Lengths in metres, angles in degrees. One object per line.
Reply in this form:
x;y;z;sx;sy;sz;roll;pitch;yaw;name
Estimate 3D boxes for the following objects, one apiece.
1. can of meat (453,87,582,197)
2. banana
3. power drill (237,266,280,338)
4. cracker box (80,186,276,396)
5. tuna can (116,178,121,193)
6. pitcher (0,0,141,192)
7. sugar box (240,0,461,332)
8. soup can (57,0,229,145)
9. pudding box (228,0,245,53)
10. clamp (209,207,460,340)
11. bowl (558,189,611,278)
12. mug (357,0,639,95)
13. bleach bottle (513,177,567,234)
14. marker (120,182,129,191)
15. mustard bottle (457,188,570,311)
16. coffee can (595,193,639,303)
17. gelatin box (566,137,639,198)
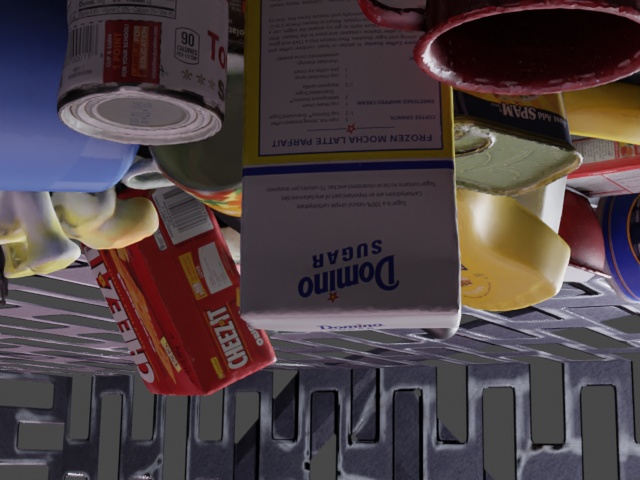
0.078;-0.076;0.545;0.101;0.084;0.058;9;154;-34;can of meat
0.209;-0.076;0.685;0.197;0.037;0.070;7;-176;-25;banana
-0.051;0.028;0.965;0.188;0.057;0.184;-3;-152;46;power drill
-0.125;0.042;0.874;0.072;0.164;0.214;-24;-179;-22;cracker box
-0.199;-0.051;0.838;0.086;0.034;0.086;1;168;0;tuna can
-0.206;-0.086;0.471;0.242;0.149;0.145;4;144;-31;pitcher
0.014;-0.049;0.471;0.093;0.176;0.048;-1;168;7;sugar box
-0.070;-0.096;0.431;0.068;0.102;0.068;1;168;0;soup can
-0.046;-0.097;0.582;0.089;0.039;0.114;9;166;-33;pudding box
-0.005;0.001;0.694;0.165;0.036;0.209;13;156;32;clamp
0.156;-0.021;0.832;0.162;0.055;0.162;19;-176;-1;bowl
0.070;-0.109;0.410;0.117;0.081;0.093;-1;169;8;mug
0.044;-0.039;0.768;0.251;0.102;0.068;3;146;23;bleach bottle
-0.195;-0.031;0.973;0.020;0.020;0.121;6;168;-22;marker
0.058;-0.023;0.615;0.096;0.058;0.191;2;154;46;mustard bottle
0.305;-0.007;0.843;0.141;0.103;0.102;-10;164;44;coffee can
0.221;-0.056;0.790;0.073;0.030;0.089;-7;168;32;gelatin box
